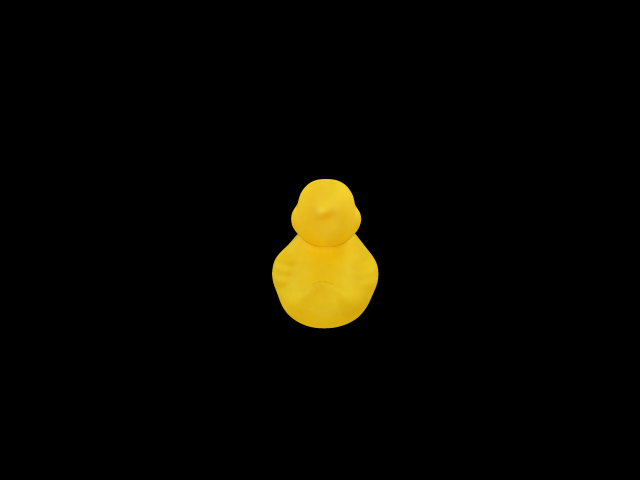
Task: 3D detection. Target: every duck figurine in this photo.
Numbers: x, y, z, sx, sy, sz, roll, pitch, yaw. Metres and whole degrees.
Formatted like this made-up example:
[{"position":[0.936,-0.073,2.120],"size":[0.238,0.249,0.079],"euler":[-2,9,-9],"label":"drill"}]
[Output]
[{"position":[0.004,0.001,0.400],"size":[0.077,0.086,0.104],"euler":[2,40,2],"label":"duck figurine"}]
